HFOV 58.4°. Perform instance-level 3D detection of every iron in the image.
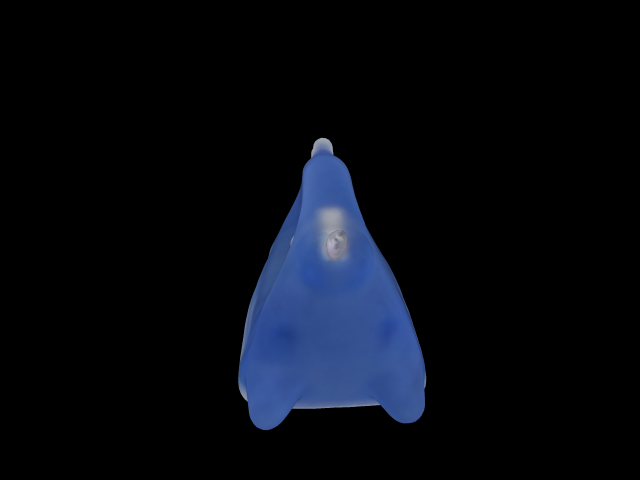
[{"bbox_3d":[0.004,0.001,0.400,0.118,0.141,0.258,-2,31,-3],"label":"iron"}]
